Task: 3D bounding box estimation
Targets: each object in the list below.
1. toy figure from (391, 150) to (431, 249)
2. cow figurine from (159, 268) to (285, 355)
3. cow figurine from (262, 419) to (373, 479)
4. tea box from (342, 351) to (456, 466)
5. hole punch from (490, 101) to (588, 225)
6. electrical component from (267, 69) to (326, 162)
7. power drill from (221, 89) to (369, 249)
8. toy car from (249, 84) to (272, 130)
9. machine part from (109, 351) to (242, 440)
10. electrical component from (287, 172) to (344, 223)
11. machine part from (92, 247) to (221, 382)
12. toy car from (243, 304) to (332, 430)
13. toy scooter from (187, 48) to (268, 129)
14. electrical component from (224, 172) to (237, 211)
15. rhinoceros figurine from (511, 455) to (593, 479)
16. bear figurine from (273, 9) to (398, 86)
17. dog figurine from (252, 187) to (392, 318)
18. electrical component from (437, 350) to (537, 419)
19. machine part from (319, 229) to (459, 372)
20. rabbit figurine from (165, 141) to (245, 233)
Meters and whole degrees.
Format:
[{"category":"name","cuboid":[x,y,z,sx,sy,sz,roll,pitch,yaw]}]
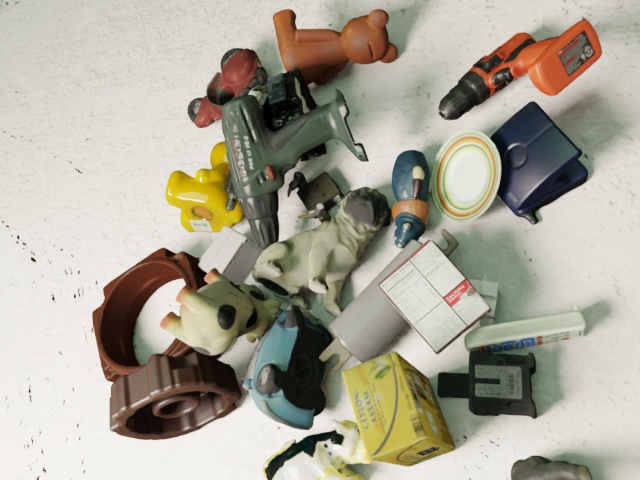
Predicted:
[{"category":"toy figure","cuboid":[0.132,-0.058,0.781,0.058,0.064,0.154,-2,65,14]},{"category":"cow figurine","cuboid":[-0.124,0.104,0.759,0.127,0.195,0.085,38,103,4]},{"category":"cow figurine","cuboid":[0.007,0.277,0.682,0.167,0.068,0.098,-39,50,3]},{"category":"tea box","cuboid":[0.094,0.197,0.614,0.068,0.169,0.098,-24,57,11]},{"category":"hole punch","cuboid":[0.280,-0.107,0.722,0.116,0.092,0.142,-34,60,12]},{"category":"electrical component","cuboid":[-0.042,-0.213,0.896,0.058,0.134,0.115,-18,58,16]},{"category":"power drill","cuboid":[-0.035,-0.117,0.798,0.207,0.086,0.231,-18,100,15]},{"category":"toy car","cuboid":[-0.101,-0.207,0.915,0.056,0.073,0.202,-10,32,12]},{"category":"machine part","cuboid":[-0.202,0.218,0.748,0.179,0.179,0.056,-30,54,10]},{"category":"electrical component","cuboid":[-0.007,-0.070,0.864,0.078,0.045,0.102,-32,58,10]},{"category":"machine part","cuboid":[-0.260,0.128,0.866,0.201,0.087,0.202,-33,58,8]},{"category":"toy car","cuboid":[-0.053,0.174,0.739,0.103,0.109,0.162,-19,48,38]},{"category":"toy scooter","cuboid":[-0.161,-0.273,1.017,0.135,0.075,0.184,39,90,34]},{"category":"electrical component","cuboid":[-0.116,-0.087,0.850,0.021,0.063,0.094,9,85,60]},{"category":"rhinoceros figurine","cuboid":[0.247,0.317,0.542,0.112,0.073,0.190,-15,61,18]},{"category":"bear figurine","cuboid":[0.027,-0.350,0.939,0.196,0.120,0.132,-19,56,15]},{"category":"dog figurine","cuboid":[0.001,0.000,0.804,0.173,0.121,0.190,16,63,21]},{"category":"electrical component","cuboid":[0.199,0.173,0.650,0.119,0.047,0.075,1,66,24]},{"category":"machine part","cuboid":[0.096,0.084,0.723,0.243,0.079,0.079,-45,56,-2]},{"category":"rabbit figurine","cuboid":[-0.164,-0.108,0.919,0.163,0.121,0.173,-4,49,20]}]
